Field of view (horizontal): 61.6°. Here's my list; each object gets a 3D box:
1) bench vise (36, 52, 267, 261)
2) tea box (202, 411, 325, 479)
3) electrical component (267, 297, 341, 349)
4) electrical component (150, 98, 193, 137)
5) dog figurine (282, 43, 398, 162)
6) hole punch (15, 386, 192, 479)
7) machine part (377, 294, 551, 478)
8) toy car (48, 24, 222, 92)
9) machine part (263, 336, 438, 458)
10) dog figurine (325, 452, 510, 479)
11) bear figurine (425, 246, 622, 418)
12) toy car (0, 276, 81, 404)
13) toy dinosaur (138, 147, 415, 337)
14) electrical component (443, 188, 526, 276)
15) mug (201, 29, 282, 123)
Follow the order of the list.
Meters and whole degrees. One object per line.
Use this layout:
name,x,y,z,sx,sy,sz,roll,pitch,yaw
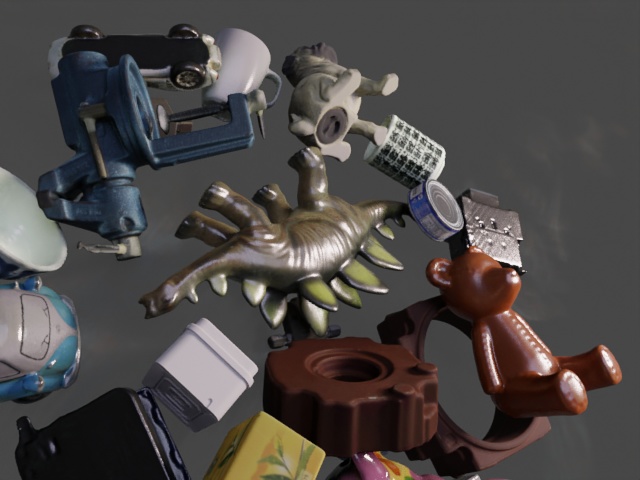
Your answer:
bench vise,-0.169,-0.098,0.557,0.241,0.129,0.223,-14,76,-6
tea box,-0.072,0.230,0.414,0.068,0.098,0.170,34,52,-7
electrical component,-0.021,0.098,0.634,0.094,0.021,0.063,-6,67,-30
electrical component,-0.209,-0.137,0.651,0.102,0.045,0.078,-10,41,-34
dog figurine,-0.015,-0.200,0.733,0.172,0.121,0.191,-12,39,-43
hole punch,-0.183,0.197,0.468,0.116,0.092,0.142,-27,80,-6
machine part,0.176,0.167,0.662,0.201,0.087,0.201,-11,69,-31
toy car,-0.222,-0.218,0.656,0.202,0.056,0.073,-5,68,-12
machine part,0.027,0.144,0.531,0.179,0.179,0.056,-4,101,-29
dog figurine,0.111,0.253,0.515,0.191,0.108,0.219,-40,82,1
bear figurine,0.214,0.088,0.595,0.120,0.132,0.196,-9,75,-38
toy car,-0.287,0.081,0.454,0.161,0.103,0.109,2,63,-29
toy dinosaur,-0.001,-0.002,0.646,0.471,0.105,0.198,-29,81,-44
electrical component,0.244,-0.010,0.811,0.115,0.058,0.134,12,60,-24
mug,-0.110,-0.209,0.725,0.109,0.081,0.107,27,65,-24
